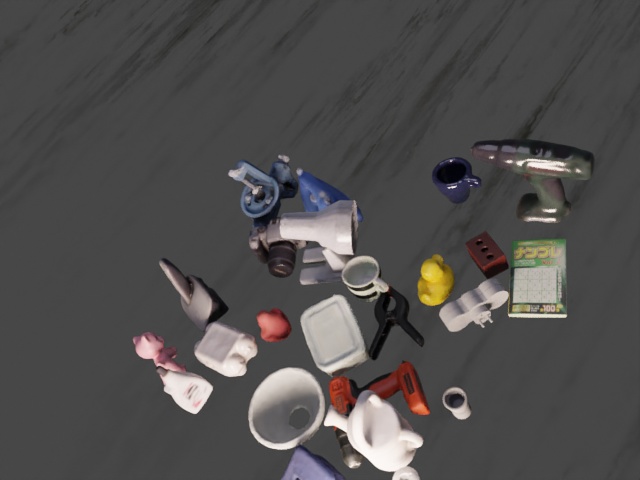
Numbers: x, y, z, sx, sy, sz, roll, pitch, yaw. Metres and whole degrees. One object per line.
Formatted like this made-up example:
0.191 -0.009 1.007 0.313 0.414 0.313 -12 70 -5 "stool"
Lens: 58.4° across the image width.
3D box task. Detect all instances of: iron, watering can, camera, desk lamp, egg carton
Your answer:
-0.005 -0.116 1.451 0.118 0.142 0.257 -38 47 -3 "iron"
0.091 0.335 1.016 0.172 0.195 0.101 -16 50 17 "watering can"
-0.112 0.021 1.430 0.143 0.101 0.137 -12 51 20 "camera"
0.012 0.005 1.299 0.202 0.214 0.118 -9 52 22 "desk lamp"
-0.221 0.253 1.330 0.149 0.070 0.107 14 63 35 "egg carton"

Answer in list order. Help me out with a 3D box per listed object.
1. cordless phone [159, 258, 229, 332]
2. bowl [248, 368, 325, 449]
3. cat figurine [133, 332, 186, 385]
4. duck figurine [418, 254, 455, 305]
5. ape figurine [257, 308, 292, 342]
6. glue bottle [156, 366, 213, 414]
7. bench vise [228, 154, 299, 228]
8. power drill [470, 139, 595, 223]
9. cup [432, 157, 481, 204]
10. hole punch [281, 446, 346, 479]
-0.321 0.129 1.399 0.094 0.186 0.147 -47 48 -11 "cordless phone"
-0.057 0.350 1.165 0.167 0.075 0.167 -14 50 18 "bowl"
-0.394 0.273 1.374 0.067 0.118 0.127 -41 47 -6 "cat figurine"
0.238 0.079 1.210 0.077 0.086 0.105 12 62 34 "duck figurine"
-0.112 0.189 1.306 0.075 0.092 0.078 25 70 39 "ape figurine"
-0.306 0.317 1.255 0.037 0.174 0.078 13 62 35 "glue bottle"
-0.159 -0.156 1.509 0.121 0.220 0.207 -6 53 24 "bench vise"
0.439 -0.126 1.177 0.228 0.209 0.076 4 58 30 "power drill"
0.323 -0.126 1.316 0.117 0.095 0.092 21 67 38 "cup"
-0.018 0.452 1.054 0.108 0.091 0.101 28 72 40 "hole punch"
